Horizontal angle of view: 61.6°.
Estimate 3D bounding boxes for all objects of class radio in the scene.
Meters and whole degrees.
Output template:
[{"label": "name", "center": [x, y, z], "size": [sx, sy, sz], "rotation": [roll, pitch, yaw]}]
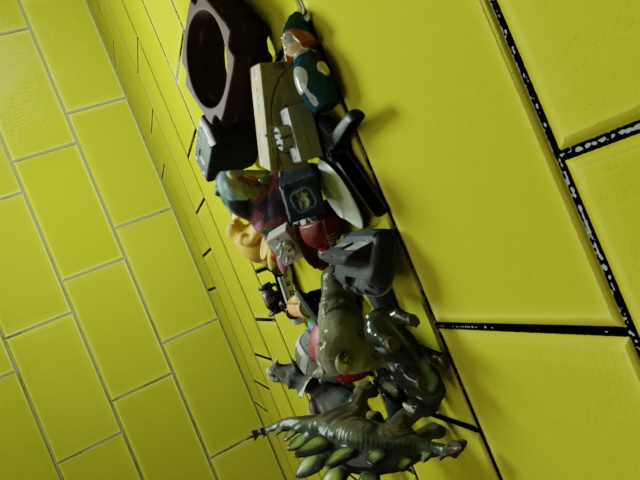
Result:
[{"label": "radio", "center": [-0.198, -0.213, 1.175], "size": [0.073, 0.131, 0.229], "rotation": [62, 160, 8]}]

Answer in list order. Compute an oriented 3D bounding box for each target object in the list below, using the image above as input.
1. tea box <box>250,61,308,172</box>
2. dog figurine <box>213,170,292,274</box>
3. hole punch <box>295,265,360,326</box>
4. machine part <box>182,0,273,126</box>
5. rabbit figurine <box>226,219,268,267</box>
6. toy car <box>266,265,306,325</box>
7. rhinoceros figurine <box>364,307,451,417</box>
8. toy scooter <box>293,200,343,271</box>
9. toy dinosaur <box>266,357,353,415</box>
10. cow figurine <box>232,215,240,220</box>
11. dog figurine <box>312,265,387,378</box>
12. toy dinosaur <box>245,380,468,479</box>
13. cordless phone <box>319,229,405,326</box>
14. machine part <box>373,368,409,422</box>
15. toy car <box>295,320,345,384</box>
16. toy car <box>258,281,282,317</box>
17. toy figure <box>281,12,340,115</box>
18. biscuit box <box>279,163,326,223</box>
[{"label": "tea box", "center": [-0.068, -0.203, 0.887], "size": [0.098, 0.068, 0.169], "rotation": [-139, 41, -68]}, {"label": "dog figurine", "center": [-0.116, -0.038, 1.102], "size": [0.109, 0.191, 0.219], "rotation": [2, 98, 62]}, {"label": "hole punch", "center": [0.028, 0.126, 1.053], "size": [0.142, 0.092, 0.115], "rotation": [47, 179, 37]}, {"label": "machine part", "center": [-0.174, -0.332, 0.990], "size": [0.201, 0.087, 0.201], "rotation": [54, 140, 29]}, {"label": "rabbit figurine", "center": [-0.130, -0.023, 1.239], "size": [0.162, 0.122, 0.173], "rotation": [63, 141, 30]}, {"label": "toy car", "center": [-0.086, 0.118, 1.354], "size": [0.073, 0.056, 0.201], "rotation": [-160, 51, -72]}, {"label": "rhinoceros figurine", "center": [0.129, 0.188, 0.806], "size": [0.112, 0.073, 0.190], "rotation": [-10, 118, 54]}, {"label": "toy scooter", "center": [-0.002, -0.003, 0.981], "size": [0.135, 0.075, 0.184], "rotation": [71, 163, -8]}, {"label": "toy dinosaur", "center": [0.045, 0.401, 1.238], "size": [0.405, 0.131, 0.192], "rotation": [34, 128, 39]}, {"label": "cow figurine", "center": [-0.198, -0.115, 1.381], "size": [0.167, 0.068, 0.098], "rotation": [140, 113, -68]}, {"label": "dog figurine", "center": [0.034, 0.126, 0.900], "size": [0.172, 0.121, 0.190], "rotation": [117, 144, -79]}, {"label": "toy dinosaur", "center": [0.047, 0.339, 0.931], "size": [0.472, 0.198, 0.105], "rotation": [-14, 102, 49]}, {"label": "cordless phone", "center": [0.094, 0.075, 0.842], "size": [0.184, 0.089, 0.147], "rotation": [59, 161, -11]}, {"label": "machine part", "center": [0.137, 0.303, 1.007], "size": [0.084, 0.039, 0.138], "rotation": [23, 131, 51]}, {"label": "toy car", "center": [-0.004, 0.249, 1.197], "size": [0.162, 0.103, 0.109], "rotation": [49, 141, 41]}, {"label": "toy car", "center": [-0.127, 0.159, 1.476], "size": [0.202, 0.053, 0.089], "rotation": [76, 169, -85]}, {"label": "toy figure", "center": [-0.018, -0.260, 0.778], "size": [0.064, 0.058, 0.154], "rotation": [-26, 84, 31]}, {"label": "biscuit box", "center": [-0.032, -0.083, 0.893], "size": [0.203, 0.063, 0.059], "rotation": [-104, -3, -76]}]
